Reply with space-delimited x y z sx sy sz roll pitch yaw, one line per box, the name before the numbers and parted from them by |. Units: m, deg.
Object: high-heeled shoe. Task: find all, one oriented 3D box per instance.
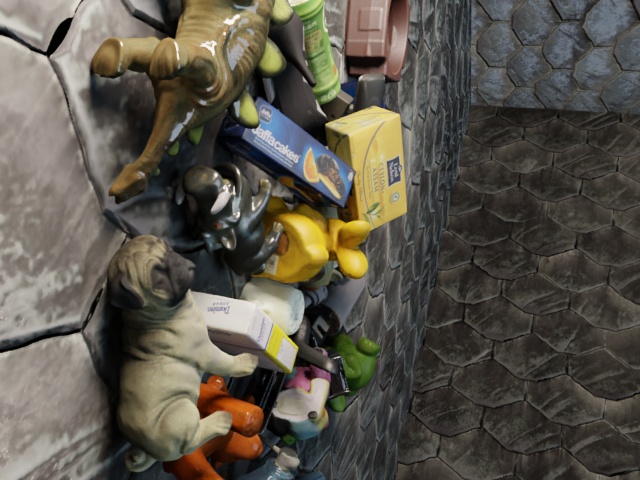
high-heeled shoe | -0.055 -0.222 0.765 0.086 0.145 0.248 -29 169 -17

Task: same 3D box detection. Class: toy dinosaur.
toy dinosaur | -0.096 -0.243 0.550 0.198 0.105 0.471 57 53 -71

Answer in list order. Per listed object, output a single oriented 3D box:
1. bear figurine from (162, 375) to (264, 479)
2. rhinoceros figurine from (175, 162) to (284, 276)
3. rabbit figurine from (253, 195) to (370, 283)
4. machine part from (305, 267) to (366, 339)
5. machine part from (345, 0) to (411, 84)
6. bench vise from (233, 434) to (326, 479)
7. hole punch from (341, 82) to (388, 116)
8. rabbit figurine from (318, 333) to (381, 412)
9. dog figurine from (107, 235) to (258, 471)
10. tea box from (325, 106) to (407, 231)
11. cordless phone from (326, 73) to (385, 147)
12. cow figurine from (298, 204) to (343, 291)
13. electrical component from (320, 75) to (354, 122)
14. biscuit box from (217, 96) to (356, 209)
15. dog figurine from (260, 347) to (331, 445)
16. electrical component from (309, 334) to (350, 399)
bear figurine | -0.115 0.245 0.660 0.120 0.132 0.195 -58 149 -16
rhinoceros figurine | -0.110 -0.026 0.650 0.112 0.073 0.190 -59 155 -24
rabbit figurine | -0.002 -0.002 0.792 0.173 0.163 0.121 -5 98 -59
machine part | 0.034 0.116 1.090 0.243 0.079 0.079 -49 142 -55
machine part | 0.119 -0.425 1.088 0.201 0.087 0.200 -25 121 -65
bench vise | -0.060 0.412 0.858 0.240 0.129 0.223 11 96 -53
hole punch | 0.064 -0.220 0.965 0.092 0.142 0.116 65 24 -60
rabbit figurine | 0.025 0.268 1.128 0.170 0.121 0.159 22 84 -52
dog figurine | -0.169 0.110 0.521 0.190 0.121 0.172 61 36 -38
tea box | 0.073 -0.106 0.823 0.098 0.068 0.169 -27 125 -22
cordless phone | 0.044 -0.172 0.866 0.146 0.089 0.184 -12 127 -24
cow figurine | 0.002 -0.001 0.949 0.127 0.086 0.195 61 39 -54
electrical component | 0.028 -0.232 0.908 0.045 0.102 0.078 -60 178 -48
biscuit box | -0.039 -0.109 0.705 0.202 0.059 0.063 30 75 -43
dog figurine | -0.033 0.286 0.915 0.192 0.109 0.219 -88 175 -47
electrical component | 0.014 0.232 1.016 0.075 0.048 0.119 163 -87 -77
